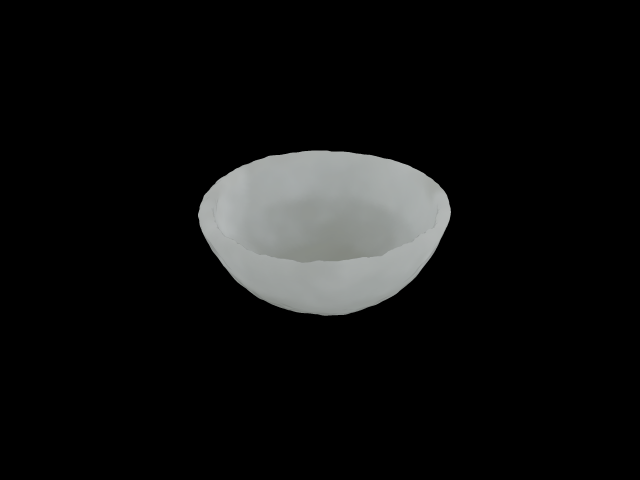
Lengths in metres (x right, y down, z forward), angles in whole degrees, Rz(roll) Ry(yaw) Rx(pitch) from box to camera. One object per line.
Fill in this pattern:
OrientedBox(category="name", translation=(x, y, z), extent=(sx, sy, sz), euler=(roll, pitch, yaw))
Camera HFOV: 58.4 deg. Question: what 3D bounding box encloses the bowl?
OrientedBox(category="bowl", translation=(0.004, 0.001, 0.400), extent=(0.167, 0.075, 0.167), euler=(0, 31, 0))
